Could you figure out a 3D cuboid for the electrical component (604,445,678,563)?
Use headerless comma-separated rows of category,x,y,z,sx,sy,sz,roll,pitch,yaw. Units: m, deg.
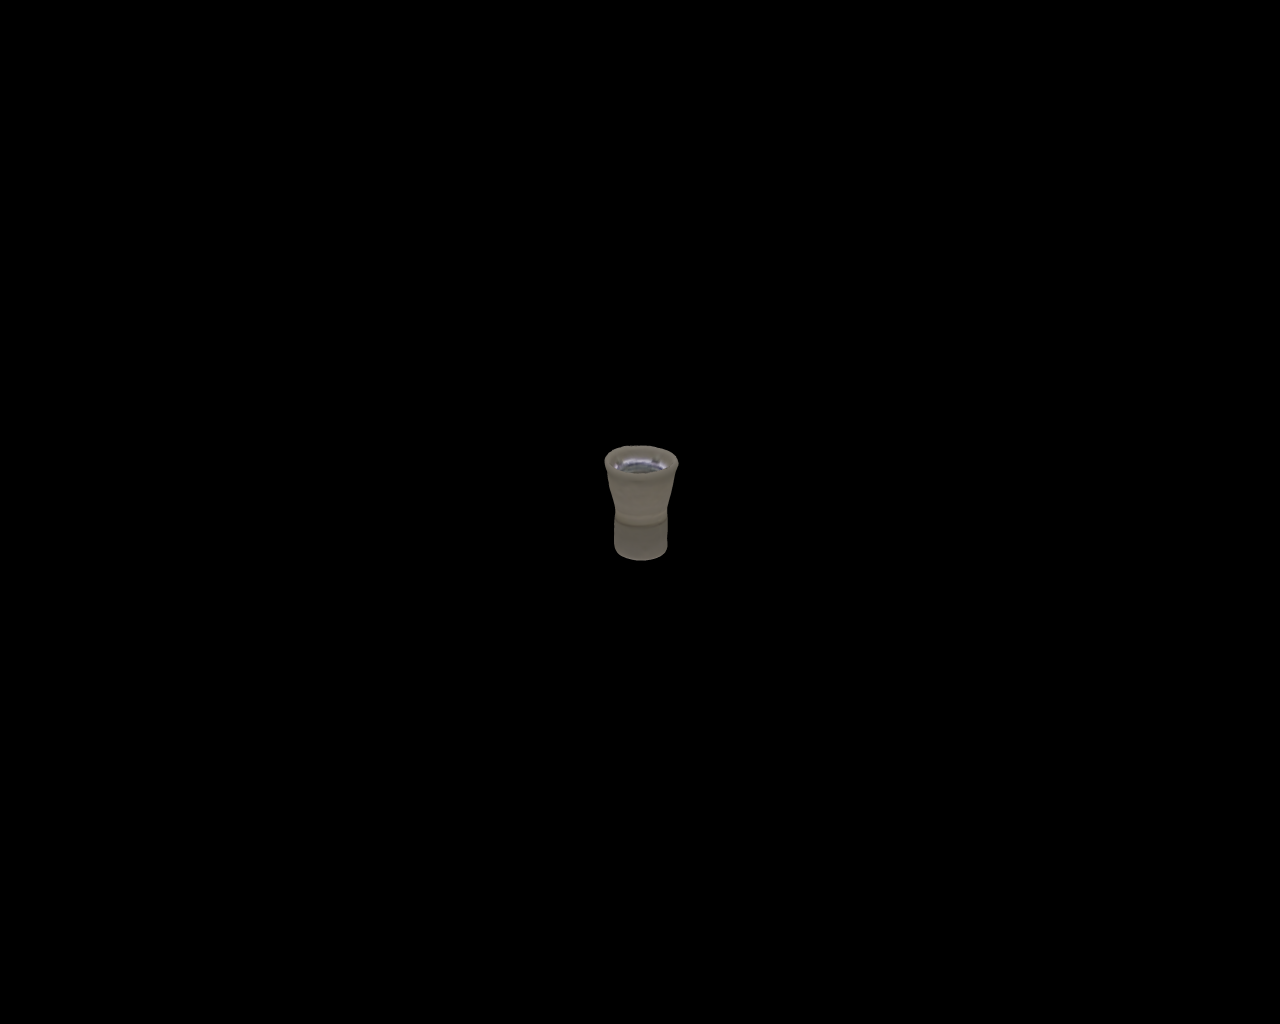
electrical component,0.001,-0.003,0.650,0.044,0.065,0.044,0,25,0
